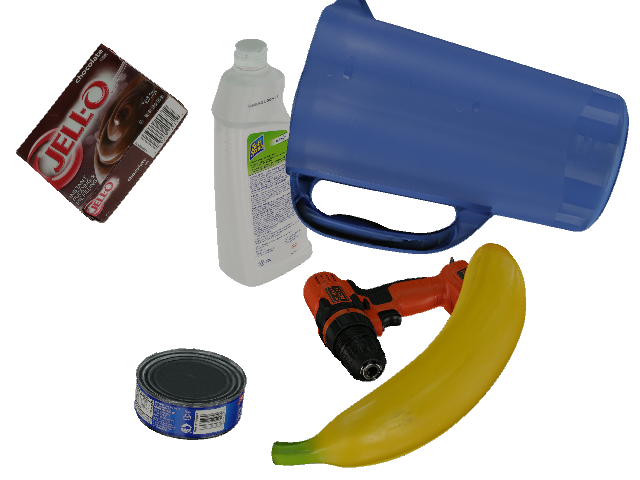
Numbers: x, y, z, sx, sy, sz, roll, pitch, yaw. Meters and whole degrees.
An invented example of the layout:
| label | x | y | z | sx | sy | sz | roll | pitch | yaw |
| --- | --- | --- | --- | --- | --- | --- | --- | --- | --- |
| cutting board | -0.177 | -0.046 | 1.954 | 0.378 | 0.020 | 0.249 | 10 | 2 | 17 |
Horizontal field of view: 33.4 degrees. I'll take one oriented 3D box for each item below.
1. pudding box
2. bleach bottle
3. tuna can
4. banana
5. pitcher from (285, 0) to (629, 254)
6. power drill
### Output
| label | x | y | z | sx | sy | sz | roll | pitch | yaw |
| --- | --- | --- | --- | --- | --- | --- | --- | --- | --- |
| pudding box | -0.170 | -0.084 | 0.829 | 0.090 | 0.113 | 0.039 | 37 | -3 | 29 |
| bleach bottle | -0.059 | -0.080 | 1.057 | 0.068 | 0.251 | 0.102 | 29 | 44 | 35 |
| tuna can | -0.102 | 0.120 | 0.834 | 0.086 | 0.034 | 0.086 | 7 | 22 | -3 |
| banana | 0.061 | 0.057 | 0.546 | 0.070 | 0.037 | 0.197 | 22 | 43 | 34 |
| pitcher | 0.097 | -0.076 | 0.809 | 0.243 | 0.149 | 0.145 | 15 | 41 | 3 |
| power drill | 0.089 | 0.079 | 1.114 | 0.187 | 0.057 | 0.184 | -6 | 28 | -15 |
